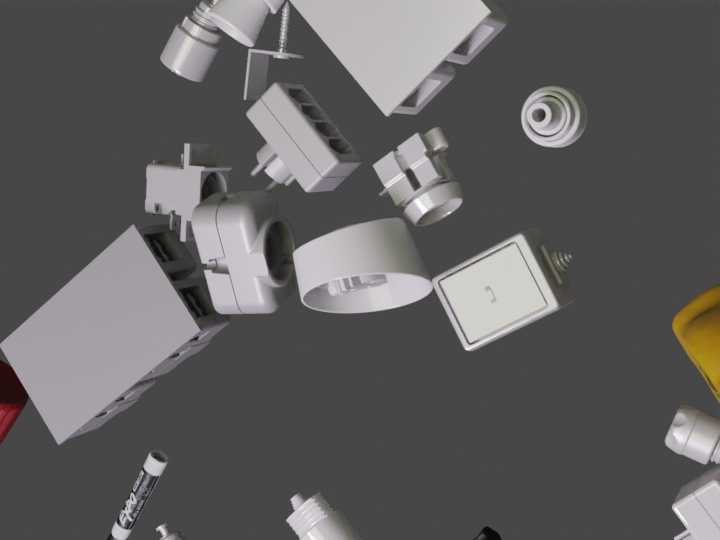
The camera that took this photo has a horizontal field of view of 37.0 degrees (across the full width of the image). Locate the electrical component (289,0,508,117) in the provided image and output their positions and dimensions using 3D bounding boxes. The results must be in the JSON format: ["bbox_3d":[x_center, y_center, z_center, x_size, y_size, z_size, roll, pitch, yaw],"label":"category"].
[{"bbox_3d":[0.010,-0.219,0.807,0.105,0.060,0.186,-43,78,22],"label":"electrical component"}]

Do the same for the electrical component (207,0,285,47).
[{"bbox_3d":[-0.088,-0.212,0.855,0.045,0.045,0.055,34,88,18],"label":"electrical component"}]

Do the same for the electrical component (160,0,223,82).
[{"bbox_3d":[-0.133,-0.192,0.887,0.040,0.040,0.078,37,109,17],"label":"electrical component"}]

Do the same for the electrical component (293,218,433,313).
[{"bbox_3d":[0.000,0.000,0.818,0.099,0.099,0.064,-21,81,25],"label":"electrical component"}]

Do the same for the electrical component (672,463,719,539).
[{"bbox_3d":[0.246,0.193,0.751,0.076,0.047,0.083,-40,79,23],"label":"electrical component"}]

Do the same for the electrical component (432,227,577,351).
[{"bbox_3d":[0.110,0.011,0.786,0.096,0.061,0.061,-29,84,25],"label":"electrical component"}]

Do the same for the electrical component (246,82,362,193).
[{"bbox_3d":[-0.057,-0.093,0.859,0.076,0.047,0.083,-42,78,23],"label":"electrical component"}]

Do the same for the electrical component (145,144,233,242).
[{"bbox_3d":[-0.146,-0.067,0.906,0.064,0.042,0.081,8,98,25],"label":"electrical component"}]

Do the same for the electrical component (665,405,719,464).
[{"bbox_3d":[0.247,0.120,0.750,0.061,0.035,0.035,24,105,18],"label":"electrical component"}]

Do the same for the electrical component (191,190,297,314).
[{"bbox_3d":[-0.090,-0.014,0.868,0.059,0.053,0.095,-2,113,25],"label":"electrical component"}]

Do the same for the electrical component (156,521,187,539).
[{"bbox_3d":[-0.156,0.259,0.947,0.040,0.040,0.078,-35,81,24],"label":"electrical component"}]

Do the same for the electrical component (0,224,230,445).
[{"bbox_3d":[-0.213,0.055,0.939,0.186,0.060,0.105,-38,80,23],"label":"electrical component"}]

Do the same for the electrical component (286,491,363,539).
[{"bbox_3d":[-0.028,0.217,0.882,0.043,0.043,0.081,-45,77,22],"label":"electrical component"}]

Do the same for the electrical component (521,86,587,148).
[{"bbox_3d":[0.135,-0.109,0.761,0.043,0.062,0.043,3,97,24],"label":"electrical component"}]

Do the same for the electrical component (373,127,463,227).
[{"bbox_3d":[0.047,-0.067,0.816,0.066,0.048,0.055,-34,74,24],"label":"electrical component"}]
